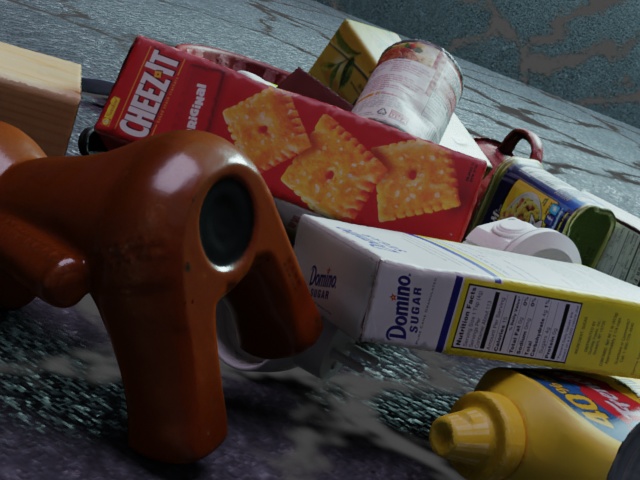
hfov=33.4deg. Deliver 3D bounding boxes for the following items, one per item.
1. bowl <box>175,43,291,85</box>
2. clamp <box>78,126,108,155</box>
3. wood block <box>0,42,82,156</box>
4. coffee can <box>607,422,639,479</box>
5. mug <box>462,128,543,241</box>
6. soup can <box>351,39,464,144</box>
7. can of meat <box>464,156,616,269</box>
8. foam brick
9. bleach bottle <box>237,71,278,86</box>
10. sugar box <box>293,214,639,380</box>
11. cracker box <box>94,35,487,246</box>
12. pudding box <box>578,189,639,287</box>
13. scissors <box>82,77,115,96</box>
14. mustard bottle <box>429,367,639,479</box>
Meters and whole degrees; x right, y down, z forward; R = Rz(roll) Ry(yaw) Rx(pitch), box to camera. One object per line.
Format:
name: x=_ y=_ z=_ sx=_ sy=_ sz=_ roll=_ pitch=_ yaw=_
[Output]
bowl: x=-0.078 y=-0.149 z=1.096 sx=0.162 sy=0.055 sz=0.162 roll=18 pitch=16 yaw=-6
clamp: x=-0.094 y=-0.081 z=0.869 sx=0.164 sy=0.036 sz=0.210 roll=9 pitch=13 yaw=-1
wood block: x=-0.248 y=-0.077 z=0.600 sx=0.205 sy=0.091 sz=0.090 roll=15 pitch=17 yaw=-17
coffee can: x=0.206 y=0.120 z=0.458 sx=0.140 sy=0.103 sz=0.103 roll=7 pitch=20 yaw=-37
mug: x=0.151 y=-0.040 z=0.904 sx=0.093 sy=0.117 sz=0.081 roll=25 pitch=17 yaw=-28
soup can: x=0.057 y=-0.087 z=0.762 sx=0.068 sy=0.069 sz=0.102 roll=21 pitch=48 yaw=6
can of meat: x=0.163 y=0.001 z=0.804 sx=0.057 sy=0.102 sz=0.084 roll=6 pitch=23 yaw=-39
foam brick: x=-0.002 y=-0.086 z=0.827 sx=0.078 sy=0.051 sz=0.053 roll=41 pitch=-4 yaw=33
bleach bottle: x=0.032 y=-0.092 z=1.027 sx=0.250 sy=0.068 sz=0.103 roll=12 pitch=20 yaw=-32
sugar box: x=0.080 y=0.030 z=0.532 sx=0.176 sy=0.048 sz=0.093 roll=7 pitch=10 yaw=-24
cracker box: x=-0.016 y=-0.038 z=0.667 sx=0.214 sy=0.072 sz=0.164 roll=21 pitch=-11 yaw=4
pudding box: x=0.213 y=0.020 z=0.817 sx=0.039 sy=0.090 sz=0.114 roll=6 pitch=20 yaw=-37
scissors: x=-0.162 y=-0.130 z=0.941 sx=0.096 sy=0.016 sz=0.202 roll=5 pitch=8 yaw=-19
mustard bottle: x=0.129 y=0.096 z=0.526 sx=0.191 sy=0.058 sz=0.096 roll=7 pitch=19 yaw=-36
